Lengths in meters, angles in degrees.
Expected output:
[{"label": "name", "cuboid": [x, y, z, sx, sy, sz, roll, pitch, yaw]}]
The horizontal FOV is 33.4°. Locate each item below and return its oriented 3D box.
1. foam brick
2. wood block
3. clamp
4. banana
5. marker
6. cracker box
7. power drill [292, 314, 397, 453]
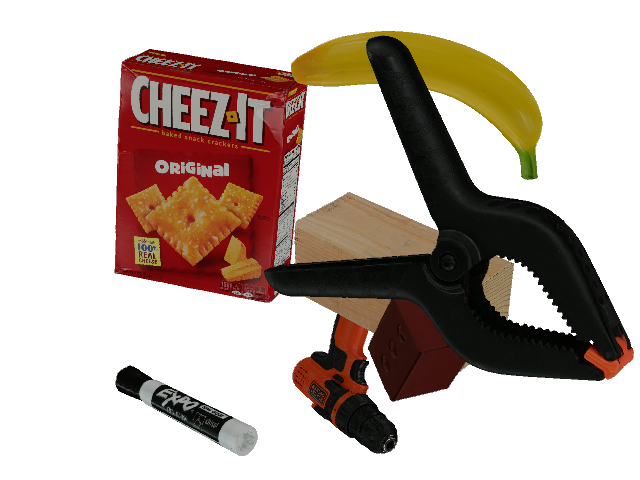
[{"label": "foam brick", "cuboid": [0.077, 0.079, 0.815, 0.051, 0.053, 0.078, -9, -34, -21]}, {"label": "wood block", "cuboid": [0.079, 0.038, 1.068, 0.206, 0.091, 0.090, 26, 40, 35]}, {"label": "clamp", "cuboid": [0.074, -0.002, 0.566, 0.210, 0.165, 0.036, 29, 25, 25]}, {"label": "banana", "cuboid": [0.080, -0.109, 0.749, 0.197, 0.069, 0.037, 22, -2, -10]}, {"label": "marker", "cuboid": [-0.088, 0.105, 0.671, 0.121, 0.020, 0.020, 18, 12, 40]}, {"label": "cracker box", "cuboid": [-0.107, -0.059, 1.011, 0.164, 0.214, 0.072, 11, 23, 12]}, {"label": "power drill", "cuboid": [0.051, 0.133, 1.247, 0.057, 0.188, 0.185, 13, 14, -41]}]
